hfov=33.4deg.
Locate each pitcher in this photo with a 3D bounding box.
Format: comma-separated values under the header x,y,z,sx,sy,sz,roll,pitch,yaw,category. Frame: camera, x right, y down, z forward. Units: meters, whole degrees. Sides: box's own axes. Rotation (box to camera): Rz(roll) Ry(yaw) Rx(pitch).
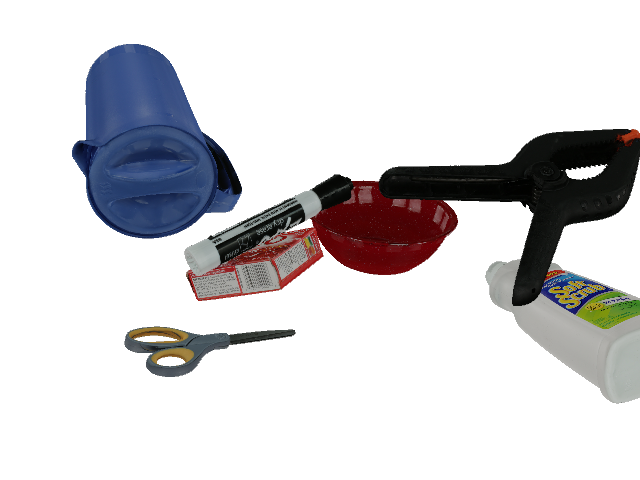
x,y,z,sx,sy,sz,roll,pitch,yaw,category
-0.186,-0.116,1.168,0.145,0.149,0.243,-22,37,-1,pitcher

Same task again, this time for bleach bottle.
x,y,z,sx,sy,sz,roll,pitch,yaw,category
0.234,0.070,1.026,0.102,0.068,0.251,-15,21,-22,bleach bottle

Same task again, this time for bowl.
x,y,z,sx,sy,sz,roll,pitch,yaw,category
0.060,-0.008,1.123,0.162,0.055,0.162,5,26,-2,bowl

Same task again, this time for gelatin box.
x,y,z,sx,sy,sz,roll,pitch,yaw,category
-0.054,0.019,0.875,0.089,0.030,0.073,-9,15,33,gelatin box

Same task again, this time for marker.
x,y,z,sx,sy,sz,roll,pitch,yaw,category
-0.030,-0.012,0.674,0.121,0.020,0.020,-28,12,-24,marker

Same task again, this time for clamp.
x,y,z,sx,sy,sz,roll,pitch,yaw,category
0.172,-0.031,0.808,0.209,0.036,0.165,-19,45,-20,clamp

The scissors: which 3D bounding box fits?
x,y,z,sx,sy,sz,roll,pitch,yaw,category
-0.115,0.122,1.188,0.201,0.016,0.096,3,26,-16,scissors
